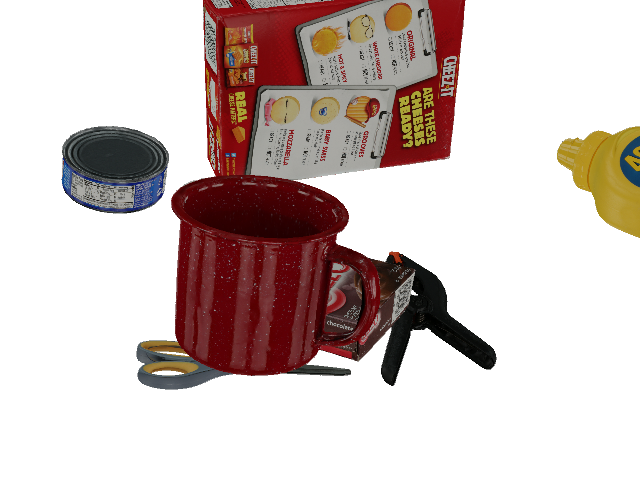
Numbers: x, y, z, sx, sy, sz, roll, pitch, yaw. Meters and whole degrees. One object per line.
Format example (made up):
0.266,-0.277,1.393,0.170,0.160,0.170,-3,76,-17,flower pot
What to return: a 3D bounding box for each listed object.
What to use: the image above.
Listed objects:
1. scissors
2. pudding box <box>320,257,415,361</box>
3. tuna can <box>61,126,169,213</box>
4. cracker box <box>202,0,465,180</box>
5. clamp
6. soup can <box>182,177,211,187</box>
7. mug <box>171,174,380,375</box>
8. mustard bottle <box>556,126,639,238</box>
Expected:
-0.079,0.122,0.981,0.202,0.016,0.096,8,17,11,scissors
0.013,0.047,0.851,0.090,0.039,0.113,15,24,22,pudding box
-0.168,-0.058,0.874,0.086,0.034,0.086,8,34,-6,tuna can
0.008,-0.141,0.918,0.213,0.164,0.072,-10,37,-15,cracker box
0.112,0.080,1.119,0.120,0.171,0.039,3,-44,-12,clamp
-0.135,-0.018,1.312,0.068,0.102,0.068,-2,26,1,soup can
-0.024,0.021,0.566,0.117,0.081,0.093,14,24,16,mug
0.232,-0.029,0.668,0.096,0.058,0.192,-31,39,-33,mustard bottle
